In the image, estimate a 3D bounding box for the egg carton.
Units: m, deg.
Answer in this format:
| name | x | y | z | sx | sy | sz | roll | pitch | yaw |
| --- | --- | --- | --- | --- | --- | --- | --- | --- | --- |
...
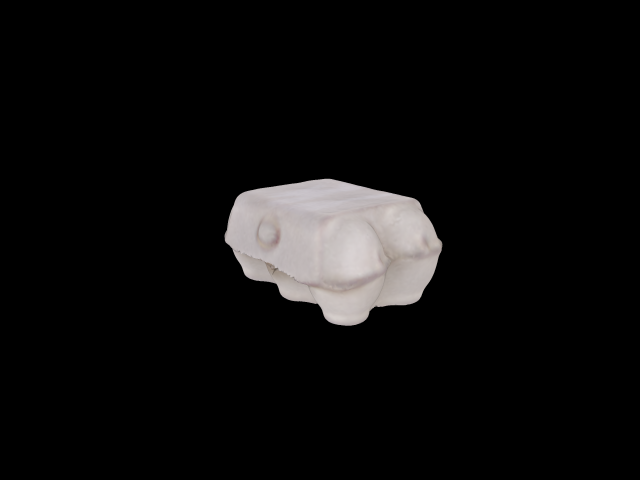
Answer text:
| name | x | y | z | sx | sy | sz | roll | pitch | yaw |
| --- | --- | --- | --- | --- | --- | --- | --- | --- | --- |
| egg carton | 0.004 | 0.001 | 0.400 | 0.107 | 0.069 | 0.149 | -14 | 22 | -37 |
